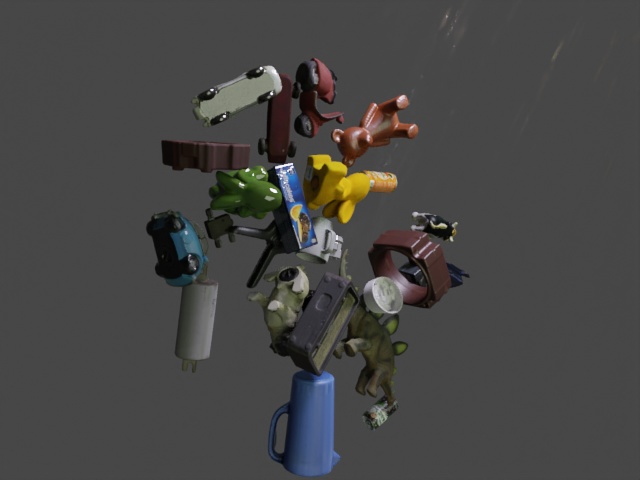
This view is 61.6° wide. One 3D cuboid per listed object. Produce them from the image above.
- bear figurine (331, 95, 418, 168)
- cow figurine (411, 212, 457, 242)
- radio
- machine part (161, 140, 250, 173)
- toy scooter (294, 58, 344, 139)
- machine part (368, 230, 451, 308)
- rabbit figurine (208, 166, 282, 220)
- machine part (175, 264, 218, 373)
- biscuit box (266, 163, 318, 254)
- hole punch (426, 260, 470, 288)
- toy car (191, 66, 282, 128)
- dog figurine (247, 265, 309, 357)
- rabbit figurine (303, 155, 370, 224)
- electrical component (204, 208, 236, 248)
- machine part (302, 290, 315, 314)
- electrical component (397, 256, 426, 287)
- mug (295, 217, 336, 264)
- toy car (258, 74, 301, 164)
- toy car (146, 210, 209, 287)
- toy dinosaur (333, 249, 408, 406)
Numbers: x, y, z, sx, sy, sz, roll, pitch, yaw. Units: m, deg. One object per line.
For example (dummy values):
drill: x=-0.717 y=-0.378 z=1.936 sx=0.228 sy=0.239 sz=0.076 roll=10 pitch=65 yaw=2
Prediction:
bear figurine: x=0.133 y=-0.272 z=1.359 sx=0.196 sy=0.132 sz=0.120 roll=-38 pitch=116 yaw=-31
cow figurine: x=0.352 y=-0.036 z=1.574 sx=0.167 sy=0.098 sz=0.068 roll=13 pitch=84 yaw=-36
radio: x=0.010 y=0.199 z=1.301 sx=0.229 sy=0.073 sz=0.131 roll=-61 pitch=153 yaw=-24
machine part: x=-0.231 y=-0.172 z=1.090 sx=0.179 sy=0.180 sz=0.056 roll=-5 pitch=105 yaw=-35
toy scooter: x=0.005 y=-0.334 z=1.287 sx=0.135 sy=0.075 sz=0.183 roll=-3 pitch=103 yaw=-36
machine part: x=0.236 y=0.078 z=1.442 sx=0.087 sy=0.202 sz=0.200 roll=-38 pitch=119 yaw=-36
rabbit figurine: x=-0.156 y=-0.106 z=1.152 sx=0.159 sy=0.170 sz=0.121 roll=7 pitch=94 yaw=-37
machine part: x=-0.270 y=0.172 z=1.176 sx=0.079 sy=0.079 sz=0.243 roll=6 pitch=94 yaw=-36
biscuit box: x=-0.071 y=-0.074 z=1.248 sx=0.059 sy=0.063 sz=0.202 roll=-17 pitch=90 yaw=-39
hole punch: x=0.359 y=0.099 z=1.597 sx=0.142 sy=0.116 sz=0.092 roll=31 pitch=88 yaw=-35
toy car: x=-0.178 y=-0.309 z=1.155 sx=0.202 sy=0.056 sz=0.073 roll=-28 pitch=108 yaw=-10
dog figurine: x=-0.073 y=0.174 z=1.318 sx=0.172 sy=0.121 sz=0.190 roll=-36 pitch=131 yaw=-19
rabbit figurine: x=0.053 y=-0.124 z=1.330 sx=0.173 sy=0.122 sz=0.162 roll=-2 pitch=104 yaw=-36
electrical component: x=-0.225 y=-0.032 z=1.208 sx=0.063 sy=0.021 sz=0.093 roll=-26 pitch=111 yaw=-30
machine part: x=-0.013 y=0.188 z=1.390 sx=0.084 sy=0.039 sz=0.138 roll=-33 pitch=118 yaw=-18
electrical component: x=0.266 y=0.093 z=1.549 sx=0.048 sy=0.075 sz=0.119 roll=-35 pitch=121 yaw=-26
mug: x=-0.003 y=-0.004 z=1.325 sx=0.080 sy=0.110 sz=0.107 roll=24 pitch=70 yaw=-30
toy car: x=-0.096 y=-0.278 z=1.237 sx=0.089 sy=0.053 sz=0.202 roll=0 pitch=99 yaw=-21
toy car: x=-0.290 y=0.012 z=1.130 sx=0.103 sy=0.109 sz=0.161 roll=-24 pitch=101 yaw=-55
toy dinosaur: x=0.127 y=0.259 z=1.466 sx=0.198 sy=0.105 sz=0.470 roll=-37 pitch=113 yaw=-33
